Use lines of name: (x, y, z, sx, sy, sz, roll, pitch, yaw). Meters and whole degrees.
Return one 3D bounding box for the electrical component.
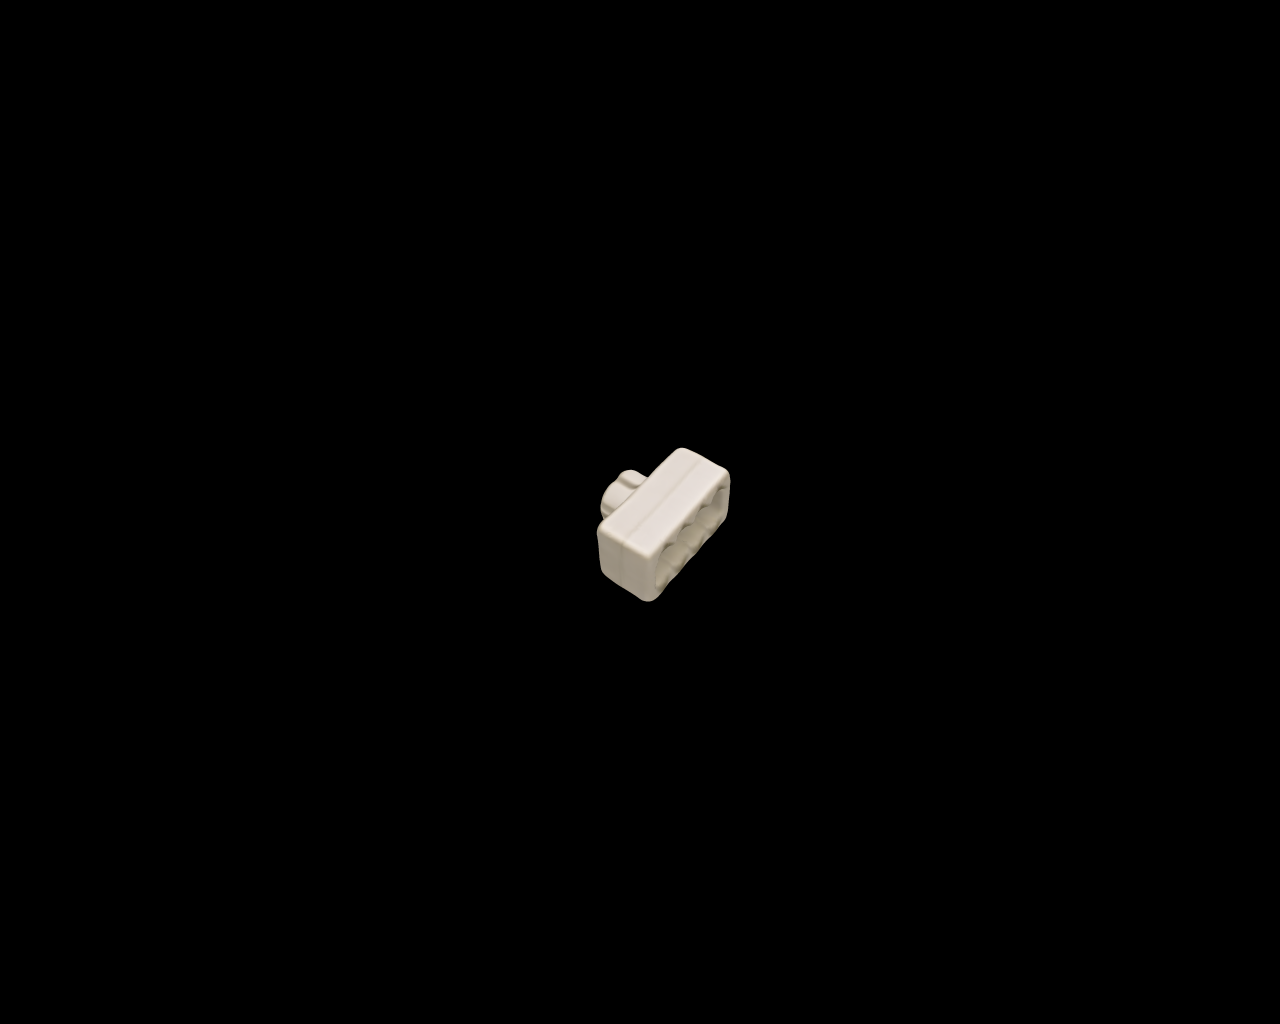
electrical component: (0.001, -0.003, 0.650, 0.076, 0.083, 0.047, 32, -32, 22)
